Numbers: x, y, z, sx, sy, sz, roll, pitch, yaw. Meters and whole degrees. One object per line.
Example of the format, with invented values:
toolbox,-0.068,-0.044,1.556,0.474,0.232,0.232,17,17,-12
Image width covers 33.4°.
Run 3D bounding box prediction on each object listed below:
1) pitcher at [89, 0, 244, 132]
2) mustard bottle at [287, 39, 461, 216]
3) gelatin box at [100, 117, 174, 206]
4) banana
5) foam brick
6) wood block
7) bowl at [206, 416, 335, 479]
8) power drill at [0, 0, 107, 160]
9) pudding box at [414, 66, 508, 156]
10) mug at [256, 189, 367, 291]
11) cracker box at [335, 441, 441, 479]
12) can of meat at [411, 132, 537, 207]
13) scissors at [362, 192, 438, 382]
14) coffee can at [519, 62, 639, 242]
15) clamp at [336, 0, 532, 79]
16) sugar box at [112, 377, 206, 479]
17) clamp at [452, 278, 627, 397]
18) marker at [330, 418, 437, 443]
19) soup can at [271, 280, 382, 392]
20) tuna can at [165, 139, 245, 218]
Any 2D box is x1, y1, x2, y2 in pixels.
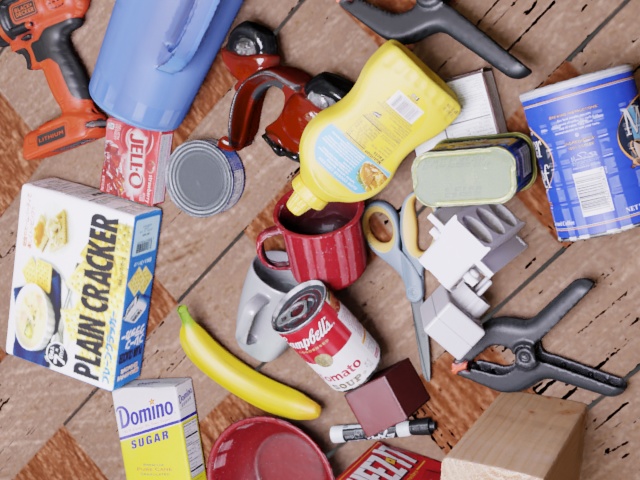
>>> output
pitcher,-0.149,-0.234,1.102,0.145,0.149,0.243,34,115,15
mustard bottle,0.037,-0.093,1.027,0.096,0.058,0.192,39,109,-19
gelatin box,-0.210,-0.090,1.215,0.073,0.030,0.089,16,106,21
banana,-0.087,0.150,1.191,0.198,0.037,0.070,34,153,9
foam brick,0.071,0.163,1.111,0.053,0.078,0.051,-29,86,26
wood block,0.183,0.218,0.998,0.090,0.205,0.091,8,103,23
bowl,-0.045,0.267,1.195,0.162,0.055,0.162,5,102,23
power drill,-0.329,-0.192,1.235,0.185,0.057,0.187,-15,94,26
pudding box,0.137,-0.105,1.052,0.090,0.039,0.113,-13,97,24
mug,-0.007,0.001,1.093,0.117,0.093,0.081,-15,130,-4
cracker box,0.122,0.282,1.062,0.214,0.164,0.072,15,104,21
can of meat,0.143,-0.064,0.990,0.102,0.083,0.057,-3,101,22
scissors,0.082,0.044,1.117,0.096,0.016,0.202,11,104,24
coffee can,0.249,-0.079,0.970,0.103,0.102,0.140,-14,94,26
clamp,0.115,-0.227,1.029,0.210,0.036,0.164,-4,83,26
sugar box,-0.186,0.254,1.262,0.093,0.048,0.176,-7,98,25
clamp,0.210,0.099,1.056,0.172,0.039,0.120,-6,97,25
marker,0.068,0.206,1.152,0.121,0.020,0.020,-10,96,25
soup can,0.007,0.098,1.080,0.069,0.068,0.102,-27,122,26
tuna can,-0.126,-0.069,1.180,0.086,0.033,0.086,5,102,24
